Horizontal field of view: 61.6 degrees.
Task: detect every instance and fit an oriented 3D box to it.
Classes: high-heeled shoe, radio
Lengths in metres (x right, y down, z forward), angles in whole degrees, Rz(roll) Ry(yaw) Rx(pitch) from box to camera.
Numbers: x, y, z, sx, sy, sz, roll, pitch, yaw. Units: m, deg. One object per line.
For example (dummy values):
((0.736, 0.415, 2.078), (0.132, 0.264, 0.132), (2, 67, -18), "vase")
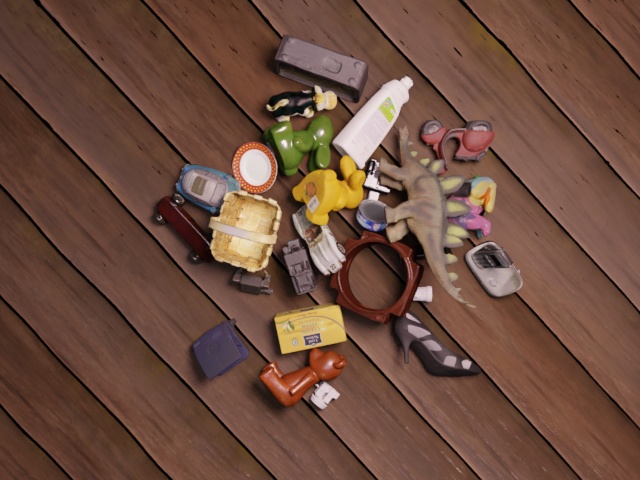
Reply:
((0.302, 0.265, 1.386), (0.249, 0.086, 0.145), (15, 60, -17), "high-heeled shoe")
((0.003, -0.418, 1.317), (0.230, 0.131, 0.073), (18, 91, 0), "radio")

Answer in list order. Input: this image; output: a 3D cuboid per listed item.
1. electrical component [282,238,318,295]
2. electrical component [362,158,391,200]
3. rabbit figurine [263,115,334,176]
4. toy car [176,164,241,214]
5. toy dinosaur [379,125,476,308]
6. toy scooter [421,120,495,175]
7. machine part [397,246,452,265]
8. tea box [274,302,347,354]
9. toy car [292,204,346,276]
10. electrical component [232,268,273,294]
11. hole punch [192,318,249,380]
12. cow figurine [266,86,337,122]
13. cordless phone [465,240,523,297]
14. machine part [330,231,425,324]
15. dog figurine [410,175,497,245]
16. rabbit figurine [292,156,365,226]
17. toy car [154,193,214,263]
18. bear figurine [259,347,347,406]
((-0.050, 0.064, 1.344), (0.058, 0.115, 0.134), (-18, 94, -1), "electrical component")
((0.144, -0.141, 1.368), (0.075, 0.048, 0.119), (20, 91, 0), "electrical component")
((-0.032, -0.242, 1.336), (0.170, 0.121, 0.159), (-29, 95, -14), "rabbit figurine")
((-0.284, -0.133, 1.346), (0.162, 0.103, 0.109), (24, 91, -2), "toy car")
((0.246, -0.063, 1.241), (0.199, 0.105, 0.471), (-9, 70, 8), "toy dinosaur")
((0.345, -0.231, 1.350), (0.184, 0.075, 0.135), (1, 92, 4), "toy scooter")
((0.266, 0.033, 1.365), (0.139, 0.084, 0.039), (-5, 119, 13), "machine part")
((-0.024, 0.222, 1.372), (0.170, 0.068, 0.098), (-13, 92, 0), "tea box")
((-0.003, -0.004, 1.334), (0.073, 0.056, 0.202), (-40, 59, 21), "toy car")
((-0.170, 0.104, 1.369), (0.102, 0.078, 0.045), (9, 65, 5), "electrical component")
((-0.256, 0.281, 1.368), (0.142, 0.092, 0.116), (-37, 88, 5), "hole punch")
((-0.045, -0.341, 1.328), (0.167, 0.098, 0.068), (-10, 91, 13), "cow figurine")
((0.444, 0.071, 1.305), (0.089, 0.184, 0.146), (-35, 91, -3), "cordless phone")
((0.140, 0.090, 1.327), (0.202, 0.087, 0.201), (23, 93, 22), "machine part")
((0.316, -0.075, 1.342), (0.219, 0.108, 0.191), (7, 93, 3), "dog figurine")
((0.042, -0.126, 1.319), (0.122, 0.173, 0.162), (52, 122, 36), "rabbit figurine")
((-0.336, -0.029, 1.373), (0.089, 0.053, 0.202), (-43, 92, 16), "toy car")
((-0.037, 0.324, 1.352), (0.196, 0.120, 0.132), (-39, 88, 0), "bear figurine")
